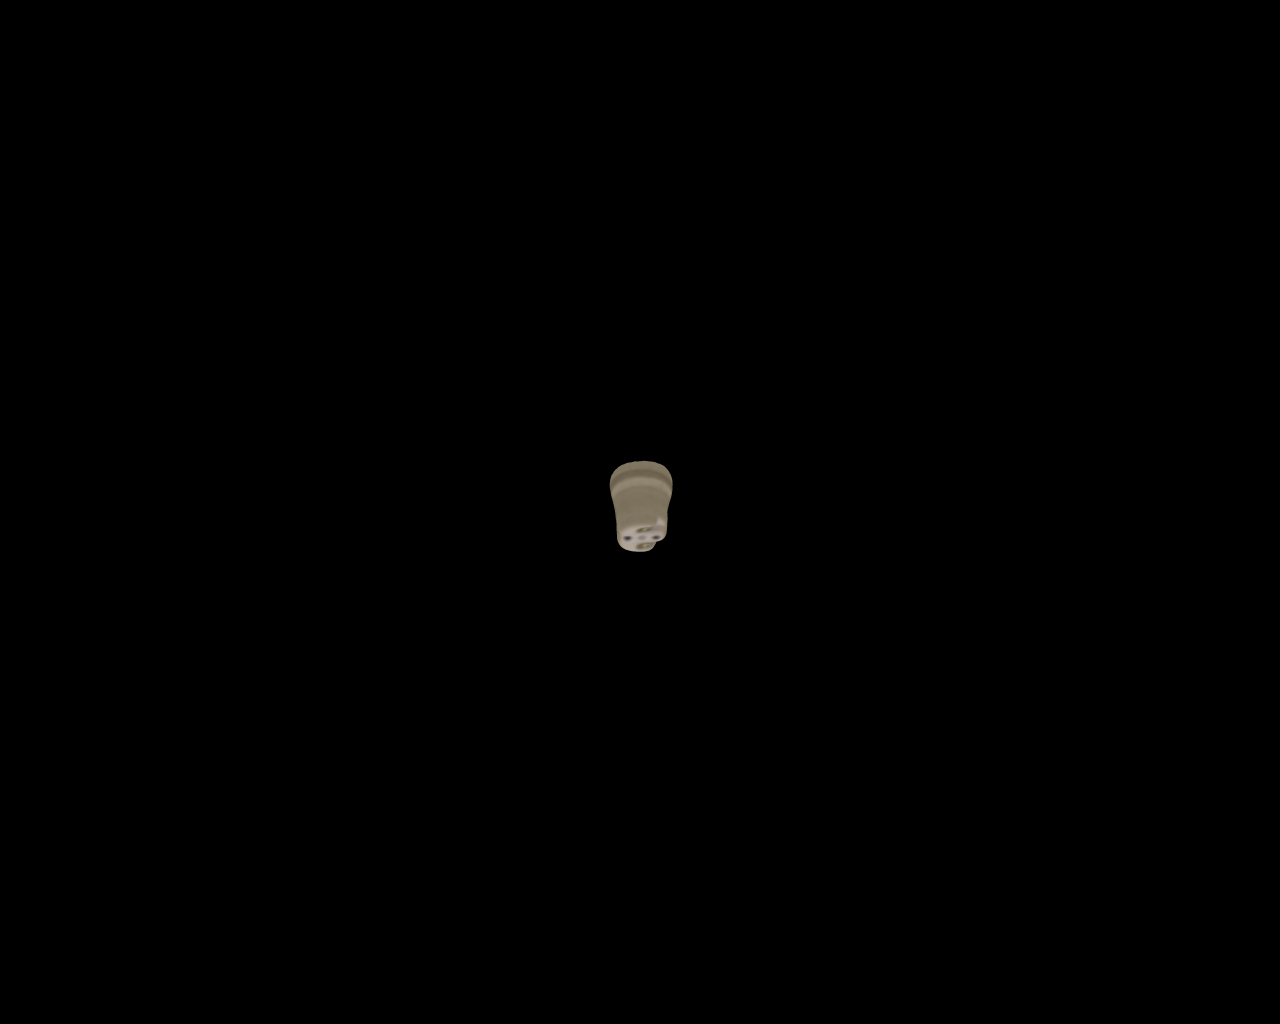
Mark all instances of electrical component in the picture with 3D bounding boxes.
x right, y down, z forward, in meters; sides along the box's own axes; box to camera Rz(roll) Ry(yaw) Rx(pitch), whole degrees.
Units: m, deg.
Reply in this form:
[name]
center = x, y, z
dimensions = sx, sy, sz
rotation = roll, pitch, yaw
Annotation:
[electrical component]
center = 0.001, -0.003, 0.650
dimensions = 0.040, 0.046, 0.040
rotation = 0, -34, 0
